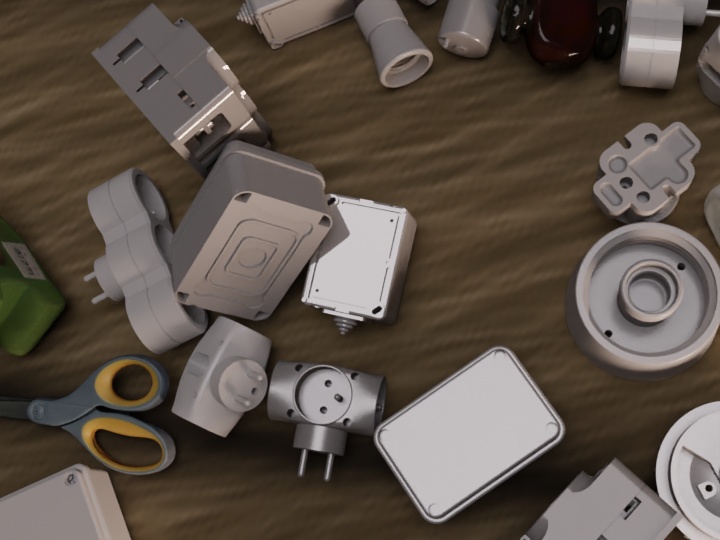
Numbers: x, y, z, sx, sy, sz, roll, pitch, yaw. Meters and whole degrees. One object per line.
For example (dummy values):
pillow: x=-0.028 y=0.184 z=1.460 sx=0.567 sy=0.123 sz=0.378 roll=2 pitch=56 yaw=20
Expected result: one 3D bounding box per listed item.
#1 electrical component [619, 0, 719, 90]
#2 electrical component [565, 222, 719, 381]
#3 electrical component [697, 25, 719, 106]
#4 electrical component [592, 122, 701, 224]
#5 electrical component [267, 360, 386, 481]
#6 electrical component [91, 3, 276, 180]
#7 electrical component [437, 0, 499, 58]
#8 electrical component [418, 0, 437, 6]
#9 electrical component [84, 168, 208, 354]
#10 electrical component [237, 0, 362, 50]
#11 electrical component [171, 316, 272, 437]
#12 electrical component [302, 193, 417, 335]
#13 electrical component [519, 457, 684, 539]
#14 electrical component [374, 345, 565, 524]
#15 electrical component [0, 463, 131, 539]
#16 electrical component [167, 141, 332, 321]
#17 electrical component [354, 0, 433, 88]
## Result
electrical component: x=0.235 y=-0.199 z=0.790 sx=0.074 sy=0.052 sz=0.138 roll=7 pitch=78 yaw=10
electrical component: x=0.197 y=0.019 z=0.739 sx=0.108 sy=0.060 sz=0.108 roll=-2 pitch=76 yaw=8
electrical component: x=0.280 y=-0.136 z=0.756 sx=0.043 sy=0.077 sz=0.079 roll=-40 pitch=75 yaw=-3
electrical component: x=0.200 y=-0.064 z=0.760 sx=0.078 sy=0.057 sz=0.058 roll=-38 pitch=74 yaw=-2
electrical component: x=-0.026 y=0.108 z=0.758 sx=0.077 sy=0.044 sz=0.079 roll=8 pitch=78 yaw=10
electrical component: x=-0.115 y=-0.116 z=0.769 sx=0.062 sy=0.150 sz=0.089 roll=-41 pitch=75 yaw=-2
electrical component: x=0.087 y=-0.198 z=0.817 sx=0.040 sy=0.040 sz=0.078 roll=16 pitch=79 yaw=11
electrical component: x=0.044 y=-0.257 z=0.836 sx=0.077 sy=0.043 sz=0.079 roll=36 pitch=81 yaw=13
electrical component: x=-0.172 y=0.000 z=0.801 sx=0.074 sy=0.052 sz=0.138 roll=-27 pitch=74 yaw=12
electrical component: x=-0.053 y=-0.220 z=0.832 sx=0.096 sy=0.061 sz=0.061 roll=-21 pitch=75 yaw=3
electrical component: x=-0.091 y=0.078 z=0.761 sx=0.043 sy=0.079 sz=0.077 roll=31 pitch=80 yaw=-29
electrical component: x=0.000 y=0.000 z=0.775 sx=0.062 sy=0.061 sz=0.096 roll=12 pitch=85 yaw=12
electrical component: x=0.113 y=0.205 z=0.683 sx=0.060 sy=0.105 sz=0.186 roll=42 pitch=85 yaw=15
electrical component: x=0.075 y=0.113 z=0.736 sx=0.113 sy=0.057 sz=0.078 roll=-34 pitch=74 yaw=-1
electrical component: x=-0.218 y=0.207 z=0.756 sx=0.109 sy=0.056 sz=0.108 roll=-24 pitch=75 yaw=2
electrical component: x=-0.079 y=-0.027 z=0.754 sx=0.113 sy=0.078 sz=0.057 roll=-54 pitch=35 yaw=33
electrical component: x=0.023 y=-0.178 z=0.822 sx=0.044 sy=0.044 sz=0.065 roll=-26 pitch=70 yaw=1
